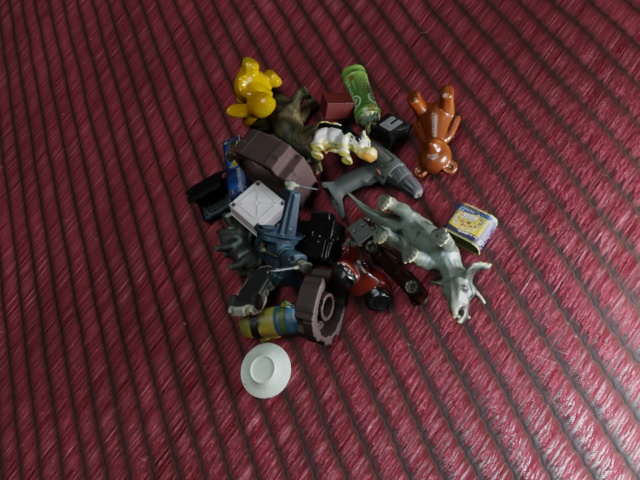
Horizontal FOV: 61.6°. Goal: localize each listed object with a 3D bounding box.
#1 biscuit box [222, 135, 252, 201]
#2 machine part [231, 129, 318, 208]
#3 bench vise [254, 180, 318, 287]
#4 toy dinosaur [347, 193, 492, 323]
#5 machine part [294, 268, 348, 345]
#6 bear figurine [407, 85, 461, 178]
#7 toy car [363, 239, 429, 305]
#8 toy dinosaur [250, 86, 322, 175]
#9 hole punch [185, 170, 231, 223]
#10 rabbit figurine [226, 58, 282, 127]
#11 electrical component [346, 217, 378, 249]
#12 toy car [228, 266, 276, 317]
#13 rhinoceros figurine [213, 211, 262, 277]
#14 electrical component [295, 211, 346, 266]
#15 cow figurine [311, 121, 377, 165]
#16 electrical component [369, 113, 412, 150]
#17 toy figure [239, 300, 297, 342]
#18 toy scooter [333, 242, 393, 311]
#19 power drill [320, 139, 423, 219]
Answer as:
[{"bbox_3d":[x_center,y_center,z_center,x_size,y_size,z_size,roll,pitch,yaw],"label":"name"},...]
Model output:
[{"bbox_3d":[-0.226,-0.193,1.510,0.059,0.062,0.203,-20,62,13],"label":"biscuit box"},{"bbox_3d":[-0.113,-0.182,1.381,0.201,0.201,0.087,29,76,29],"label":"machine part"},{"bbox_3d":[-0.081,-0.018,1.261,0.224,0.129,0.240,-149,68,-65],"label":"bench vise"},{"bbox_3d":[0.228,0.006,1.206,0.131,0.192,0.405,-49,44,10],"label":"toy dinosaur"},{"bbox_3d":[0.003,0.149,1.214,0.056,0.179,0.179,7,70,26],"label":"machine part"},{"bbox_3d":[0.275,-0.257,1.310,0.120,0.131,0.196,-1,61,25],"label":"bear figurine"},{"bbox_3d":[0.173,0.069,1.226,0.053,0.089,0.202,-42,58,2],"label":"toy car"},{"bbox_3d":[-0.096,-0.339,1.503,0.199,0.105,0.472,-30,56,10],"label":"toy dinosaur"},{"bbox_3d":[-0.302,-0.123,1.507,0.142,0.092,0.116,-31,30,9],"label":"hole punch"},{"bbox_3d":[-0.180,-0.384,1.447,0.162,0.121,0.173,-44,48,16],"label":"rabbit figurine"},{"bbox_3d":[0.106,-0.019,1.315,0.102,0.045,0.078,-33,61,5],"label":"electrical component"},{"bbox_3d":[-0.155,0.123,1.296,0.074,0.056,0.202,-5,27,21],"label":"toy car"},{"bbox_3d":[-0.218,0.006,1.414,0.112,0.073,0.190,-35,60,5],"label":"rhinoceros figurine"},{"bbox_3d":[-0.003,-0.004,1.333,0.115,0.058,0.134,0,69,32],"label":"electrical component"},{"bbox_3d":[0.065,-0.243,1.335,0.167,0.068,0.098,11,69,10],"label":"cow figurine"},{"bbox_3d":[0.191,-0.285,1.371,0.119,0.047,0.075,-34,58,-26],"label":"electrical component"},{"bbox_3d":[-0.105,0.190,1.280,0.180,0.089,0.082,-8,60,21],"label":"toy figure"},{"bbox_3d":[0.094,0.075,1.222,0.075,0.183,0.135,-38,36,25],"label":"toy scooter"},{"bbox_3d":[0.117,-0.142,1.346,0.207,0.086,0.232,-36,58,7],"label":"power drill"}]
